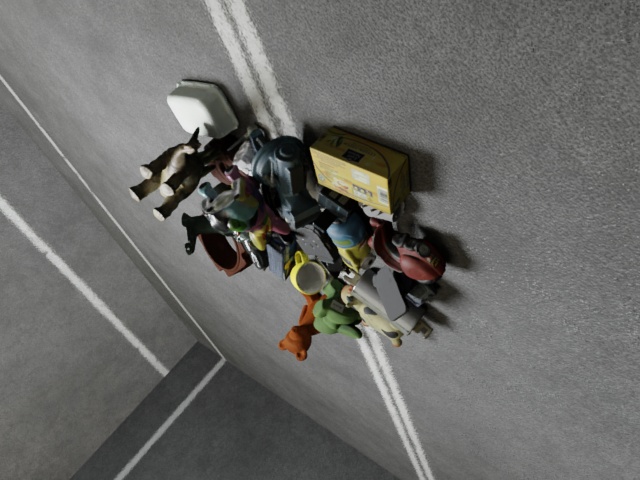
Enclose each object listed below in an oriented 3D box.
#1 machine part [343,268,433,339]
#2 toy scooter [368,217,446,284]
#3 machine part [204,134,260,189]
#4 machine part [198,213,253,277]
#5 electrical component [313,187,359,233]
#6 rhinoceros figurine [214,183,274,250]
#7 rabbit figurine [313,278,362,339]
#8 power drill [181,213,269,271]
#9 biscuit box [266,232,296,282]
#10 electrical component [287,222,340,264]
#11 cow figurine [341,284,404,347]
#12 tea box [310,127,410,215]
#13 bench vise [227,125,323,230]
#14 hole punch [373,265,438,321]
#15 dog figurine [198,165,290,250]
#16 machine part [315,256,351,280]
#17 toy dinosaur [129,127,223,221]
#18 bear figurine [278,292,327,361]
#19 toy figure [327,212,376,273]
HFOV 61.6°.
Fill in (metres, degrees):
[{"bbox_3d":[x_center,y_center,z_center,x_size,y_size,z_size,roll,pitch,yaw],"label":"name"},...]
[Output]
[{"bbox_3d":[0.161,0.145,1.269,0.243,0.079,0.079,36,155,13],"label":"machine part"},{"bbox_3d":[0.157,0.011,1.049,0.184,0.075,0.135,25,157,40],"label":"toy scooter"},{"bbox_3d":[-0.213,-0.176,1.315,0.179,0.056,0.179,33,156,17],"label":"machine part"},{"bbox_3d":[-0.263,-0.007,1.549,0.201,0.087,0.201,57,141,1],"label":"machine part"},{"bbox_3d":[0.032,-0.073,1.047,0.075,0.119,0.047,39,156,13],"label":"electrical component"},{"bbox_3d":[-0.190,-0.061,1.316,0.190,0.073,0.112,47,180,-7],"label":"rhinoceros figurine"},{"bbox_3d":[0.051,0.205,1.491,0.159,0.121,0.170,22,142,-8],"label":"rabbit figurine"},{"bbox_3d":[-0.252,-0.015,1.411,0.086,0.207,0.232,36,-138,-85],"label":"power drill"},{"bbox_3d":[-0.106,0.038,1.508,0.063,0.059,0.202,36,156,17],"label":"biscuit box"},{"bbox_3d":[-0.003,-0.004,1.288,0.115,0.058,0.134,10,140,53],"label":"electrical component"},{"bbox_3d":[0.134,0.176,1.352,0.195,0.085,0.127,33,160,25],"label":"cow figurine"},{"bbox_3d":[0.072,-0.124,0.961,0.170,0.068,0.098,29,152,28],"label":"tea box"},{"bbox_3d":[-0.083,-0.145,1.114,0.241,0.129,0.223,52,173,29],"label":"bench vise"},{"bbox_3d":[0.184,0.103,1.177,0.142,0.092,0.116,117,132,-68],"label":"hole punch"},{"bbox_3d":[-0.150,-0.046,1.159,0.219,0.108,0.192,47,-169,-39],"label":"dog figurine"},{"bbox_3d":[0.040,0.061,1.360,0.084,0.039,0.139,56,155,-11],"label":"machine part"},{"bbox_3d":[-0.321,-0.140,1.218,0.105,0.198,0.471,49,152,-8],"label":"toy dinosaur"},{"bbox_3d":[-0.044,0.247,1.599,0.120,0.196,0.131,26,150,38],"label":"bear figurine"},{"bbox_3d":[0.065,-0.008,1.155,0.089,0.082,0.180,44,172,48],"label":"toy figure"}]
